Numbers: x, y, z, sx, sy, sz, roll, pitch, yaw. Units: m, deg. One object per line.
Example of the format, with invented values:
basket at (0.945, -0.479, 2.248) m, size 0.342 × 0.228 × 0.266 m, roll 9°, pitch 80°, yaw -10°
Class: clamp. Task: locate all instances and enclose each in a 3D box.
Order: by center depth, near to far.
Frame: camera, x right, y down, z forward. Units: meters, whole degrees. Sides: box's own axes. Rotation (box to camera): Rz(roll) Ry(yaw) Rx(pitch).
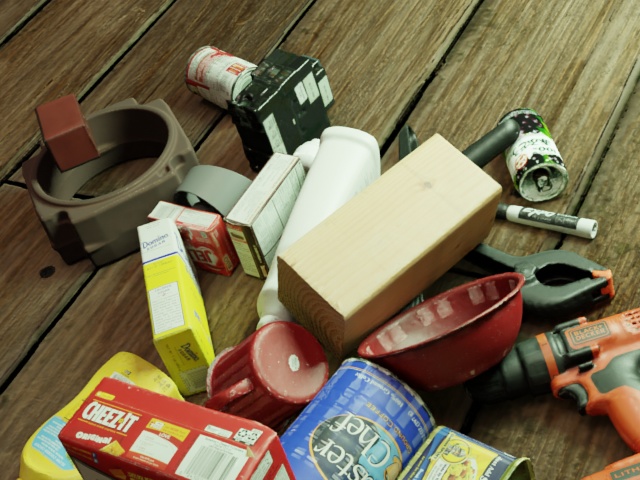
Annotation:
clamp at (0.195, 0.035, 1.038) m, size 0.171 × 0.039 × 0.120 m, roll -5°, pitch 48°, yaw 14°
clamp at (0.117, -0.053, 1.137) m, size 0.165 × 0.036 × 0.209 m, roll -5°, pitch 47°, yaw 45°

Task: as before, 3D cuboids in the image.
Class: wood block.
wood block at (0.065, 0.005, 1.008) m, size 0.205 × 0.090 × 0.091 m, roll -38°, pitch 66°, yaw -22°

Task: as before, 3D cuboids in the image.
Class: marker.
marker at (0.225, -0.022, 1.100) m, size 0.121 × 0.020 × 0.020 m, roll 14°, pitch 51°, yaw 32°

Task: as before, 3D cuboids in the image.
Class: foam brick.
foam brick at (-0.298, -0.127, 1.261) m, size 0.051 × 0.053 × 0.078 m, roll -24°, pitch 43°, yaw -5°

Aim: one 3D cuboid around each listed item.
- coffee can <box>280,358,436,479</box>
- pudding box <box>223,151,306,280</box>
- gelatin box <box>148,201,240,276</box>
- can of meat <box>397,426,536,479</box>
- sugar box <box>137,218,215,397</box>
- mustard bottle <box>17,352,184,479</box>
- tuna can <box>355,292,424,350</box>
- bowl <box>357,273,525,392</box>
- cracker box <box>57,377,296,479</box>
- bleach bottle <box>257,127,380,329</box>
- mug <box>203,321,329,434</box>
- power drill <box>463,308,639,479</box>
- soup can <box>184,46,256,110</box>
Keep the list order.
coffee can at (0.017, 0.185, 0.899) m, size 0.103 × 0.103 × 0.140 m, roll 21°, pitch 55°, yaw 36°
pudding box at (-0.051, -0.026, 1.158) m, size 0.039 × 0.090 × 0.113 m, roll 11°, pitch 51°, yaw 29°
gelatin box at (-0.139, -0.001, 1.178) m, size 0.089 × 0.073 × 0.030 m, roll 14°, pitch 52°, yaw 31°
can of meat at (0.113, 0.210, 0.871) m, size 0.084 × 0.057 × 0.102 m, roll 19°, pitch 54°, yaw 37°
sugar box at (-0.146, 0.065, 1.096) m, size 0.048 × 0.093 × 0.176 m, roll -17°, pitch 42°, yaw 1°
mustard bottle at (-0.225, 0.195, 1.015) m, size 0.096 × 0.058 × 0.191 m, roll 23°, pitch 57°, yaw 38°
tuna can at (0.062, 0.073, 1.051) m, size 0.086 × 0.033 × 0.086 m, roll -11°, pitch 42°, yaw 10°
bowl at (0.116, 0.088, 0.939) m, size 0.162 × 0.055 × 0.162 m, roll -26°, pitch 5°, yaw 2°
cracker box at (-0.087, 0.213, 0.826) m, size 0.164 × 0.213 × 0.072 m, roll 11°, pitch 48°, yaw 30°
bleach bottle at (-0.007, 0.001, 1.102) m, size 0.068 × 0.102 × 0.250 m, roll 13°, pitch 51°, yaw 17°
mug at (-0.054, 0.128, 0.964) m, size 0.117 × 0.082 × 0.093 m, roll -18°, pitch 75°, yaw -40°
power drill at (0.225, 0.147, 0.892) m, size 0.184 × 0.057 × 0.187 m, roll -20°, pitch 42°, yaw 7°
soup can at (-0.120, -0.207, 1.393) m, size 0.068 × 0.068 × 0.102 m, roll -41°, pitch 46°, yaw -22°
